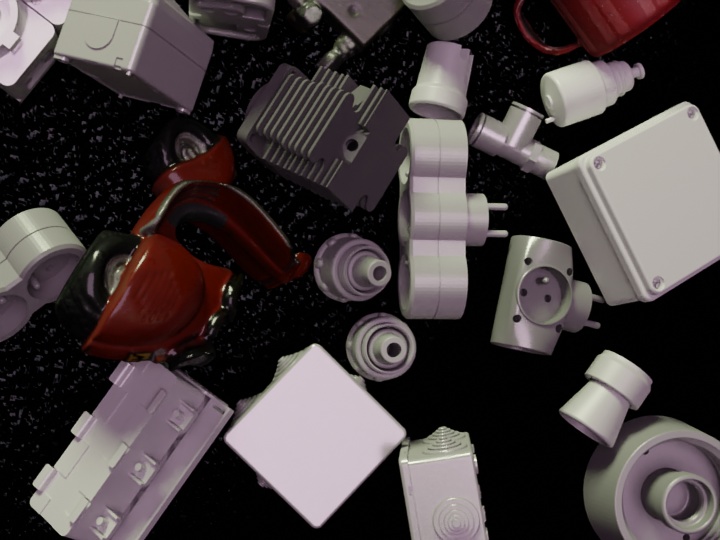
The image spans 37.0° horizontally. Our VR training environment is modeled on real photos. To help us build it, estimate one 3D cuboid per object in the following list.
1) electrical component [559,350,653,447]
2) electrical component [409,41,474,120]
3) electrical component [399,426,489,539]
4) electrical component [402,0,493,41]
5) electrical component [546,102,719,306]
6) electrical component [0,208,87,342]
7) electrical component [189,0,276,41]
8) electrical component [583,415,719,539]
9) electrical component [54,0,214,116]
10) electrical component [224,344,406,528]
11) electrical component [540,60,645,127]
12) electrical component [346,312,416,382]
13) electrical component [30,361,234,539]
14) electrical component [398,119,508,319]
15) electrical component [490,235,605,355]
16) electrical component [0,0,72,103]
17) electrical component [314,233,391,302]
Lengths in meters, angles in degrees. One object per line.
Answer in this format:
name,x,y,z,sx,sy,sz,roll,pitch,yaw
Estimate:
electrical component,0.175,0.091,0.761,0.045,0.045,0.055,37,83,-6
electrical component,0.058,-0.132,0.754,0.040,0.040,0.046,15,81,-8
electrical component,0.058,0.157,0.715,0.048,0.100,0.099,-9,90,4
electrical component,0.084,-0.220,0.753,0.074,0.052,0.138,37,70,-47
electrical component,0.204,-0.046,0.754,0.109,0.056,0.108,-28,93,-23
electrical component,-0.251,0.006,0.696,0.138,0.052,0.073,-38,63,-11
electrical component,-0.082,-0.193,0.705,0.054,0.095,0.059,8,87,-9
electrical component,0.219,0.160,0.757,0.108,0.060,0.108,0,89,-9
electrical component,-0.140,-0.145,0.700,0.062,0.096,0.061,16,85,22
electrical component,-0.032,0.109,0.727,0.099,0.048,0.099,45,82,-5
electrical component,0.166,-0.131,0.769,0.078,0.040,0.040,-20,91,-9
electrical component,0.017,0.053,0.729,0.048,0.062,0.048,0,88,-9
electrical component,-0.150,0.117,0.695,0.079,0.063,0.121,31,82,33
electrical component,0.067,-0.035,0.745,0.074,0.052,0.138,1,88,-9
electrical component,0.137,0.022,0.758,0.079,0.044,0.077,14,84,-16
electrical component,-0.215,-0.199,0.702,0.089,0.062,0.150,38,83,-6
electrical component,0.000,0.000,0.726,0.048,0.062,0.048,-2,95,-25
